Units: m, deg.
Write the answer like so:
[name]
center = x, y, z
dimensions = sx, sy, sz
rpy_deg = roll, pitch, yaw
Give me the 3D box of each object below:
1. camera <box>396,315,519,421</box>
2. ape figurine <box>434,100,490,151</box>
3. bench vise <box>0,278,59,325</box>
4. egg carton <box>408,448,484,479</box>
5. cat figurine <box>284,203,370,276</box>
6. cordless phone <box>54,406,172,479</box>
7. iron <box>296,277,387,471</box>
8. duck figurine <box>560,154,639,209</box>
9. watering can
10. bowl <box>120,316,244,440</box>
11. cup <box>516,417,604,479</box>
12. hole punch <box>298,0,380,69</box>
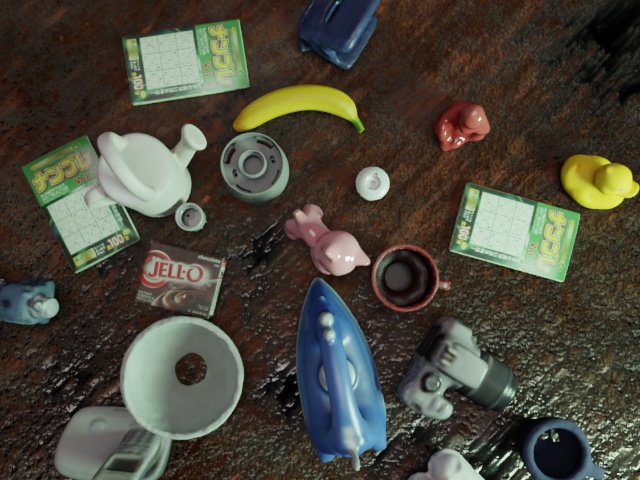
[camera]
center = 0.198, 0.196, 0.800
dimensions = 0.137, 0.101, 0.143
rpy_deg = 32, 86, 1
[ape figurine]
center = 0.211, -0.171, 0.830
dimensions = 0.078, 0.092, 0.076
rpy_deg = 16, 86, 0
[bench vise]
center = -0.458, 0.067, 0.734
dimensions = 0.207, 0.219, 0.121
rpy_deg = -13, 86, -2
[egg carton]
center = 0.193, 0.374, 0.804
dimensions = 0.107, 0.069, 0.150
rpy_deg = -44, 88, -4
[cat figurine]
center = 0.007, 0.003, 0.800
dimensions = 0.067, 0.117, 0.128
rpy_deg = -44, 88, -3
[cordless phone]
center = -0.279, 0.281, 0.741
dimensions = 0.147, 0.185, 0.094
rpy_deg = 3, 86, -1
[iron]
center = 0.021, 0.177, 0.777
dimensions = 0.118, 0.141, 0.258
rpy_deg = -13, 86, -2
[duck figurine]
center = 0.410, -0.090, 0.832
dimensions = 0.104, 0.086, 0.077
rpy_deg = 30, 86, 1
[watering can]
center = -0.236, -0.096, 0.763
dimensions = 0.101, 0.194, 0.173
rpy_deg = 38, 86, 2
[bowl]
center = -0.187, 0.188, 0.805
dimensions = 0.167, 0.074, 0.167
rpy_deg = 0, 86, -1
[cup]
center = 0.326, 0.291, 0.800
dimensions = 0.117, 0.095, 0.092
rpy_deg = 25, 86, 1
[hole punch]
center = 0.025, -0.321, 0.836
dimensions = 0.101, 0.091, 0.109
rpy_deg = 29, 86, 1
